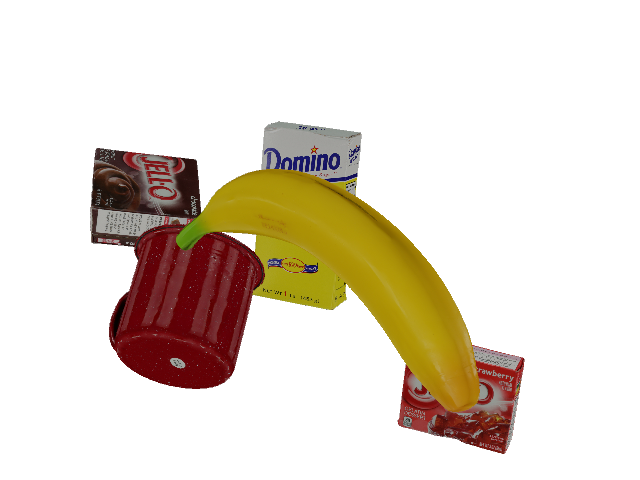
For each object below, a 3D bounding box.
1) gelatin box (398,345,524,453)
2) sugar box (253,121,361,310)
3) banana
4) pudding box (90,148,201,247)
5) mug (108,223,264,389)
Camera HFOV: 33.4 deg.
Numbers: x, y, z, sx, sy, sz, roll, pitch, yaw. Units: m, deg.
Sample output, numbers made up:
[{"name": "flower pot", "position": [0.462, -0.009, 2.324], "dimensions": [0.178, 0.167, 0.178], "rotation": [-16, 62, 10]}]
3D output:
[{"name": "gelatin box", "position": [0.108, 0.118, 0.829], "dimensions": [0.089, 0.073, 0.030], "rotation": [13, 23, 19]}, {"name": "sugar box", "position": [-0.015, -0.026, 1.070], "dimensions": [0.093, 0.176, 0.048], "rotation": [9, 16, 19]}, {"name": "banana", "position": [0.009, 0.010, 0.539], "dimensions": [0.198, 0.070, 0.037], "rotation": [29, 23, 34]}, {"name": "pudding box", "position": [-0.149, -0.036, 0.907], "dimensions": [0.090, 0.039, 0.113], "rotation": [5, 32, -12]}, {"name": "mug", "position": [-0.101, 0.050, 0.729], "dimensions": [0.117, 0.081, 0.093], "rotation": [-12, -39, 32]}]
